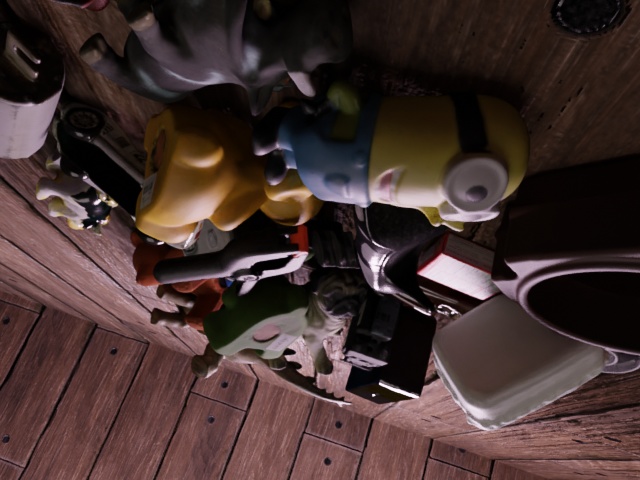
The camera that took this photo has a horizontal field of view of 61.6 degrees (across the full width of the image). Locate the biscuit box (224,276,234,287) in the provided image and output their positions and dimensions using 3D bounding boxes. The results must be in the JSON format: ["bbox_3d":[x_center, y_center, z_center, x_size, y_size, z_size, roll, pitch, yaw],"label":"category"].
[{"bbox_3d":[-0.111,0.072,0.885,0.059,0.063,0.202,20,159,4],"label":"biscuit box"}]

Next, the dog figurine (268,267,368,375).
[{"bbox_3d":[-0.027,0.087,0.771,0.172,0.121,0.190,7,133,-3],"label":"dog figurine"}]

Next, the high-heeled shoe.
[{"bbox_3d":[0.059,-0.031,0.530,0.145,0.086,0.248,51,164,51],"label":"high-heeled shoe"}]

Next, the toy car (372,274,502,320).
[{"bbox_3d":[0.152,0.072,0.677,0.202,0.053,0.089,19,162,-3],"label":"toy car"}]

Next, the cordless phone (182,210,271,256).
[{"bbox_3d":[-0.161,-0.048,0.629,0.184,0.089,0.147,44,151,-21],"label":"cordless phone"}]

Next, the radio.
[{"bbox_3d":[0.113,0.195,0.895,0.073,0.131,0.229,21,158,-4],"label":"radio"}]

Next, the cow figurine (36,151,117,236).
[{"bbox_3d":[-0.330,-0.055,0.767,0.098,0.068,0.167,15,160,-5],"label":"cow figurine"}]

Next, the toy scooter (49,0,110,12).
[{"bbox_3d":[-0.153,-0.185,0.284,0.184,0.075,0.135,1,154,44],"label":"toy scooter"}]

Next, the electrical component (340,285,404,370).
[{"bbox_3d":[0.077,0.121,0.771,0.058,0.115,0.134,17,161,-2],"label":"electrical component"}]

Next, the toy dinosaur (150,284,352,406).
[{"bbox_3d":[-0.153,0.170,0.985,0.472,0.105,0.198,36,-157,32],"label":"toy dinosaur"}]

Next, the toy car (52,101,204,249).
[{"bbox_3d":[-0.205,-0.068,0.569,0.202,0.056,0.073,39,134,8],"label":"toy car"}]

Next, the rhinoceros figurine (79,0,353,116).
[{"bbox_3d":[-0.069,-0.127,0.351,0.191,0.073,0.112,3,152,37],"label":"rhinoceros figurine"}]

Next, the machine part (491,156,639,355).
[{"bbox_3d":[0.258,0.025,0.423,0.201,0.087,0.201,35,154,-32],"label":"machine part"}]

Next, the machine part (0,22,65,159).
[{"bbox_3d":[-0.300,-0.137,0.523,0.079,0.079,0.243,29,157,-24],"label":"machine part"}]

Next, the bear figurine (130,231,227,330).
[{"bbox_3d":[-0.249,0.056,0.891,0.196,0.132,0.120,7,126,20],"label":"bear figurine"}]

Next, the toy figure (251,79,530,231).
[{"bbox_3d":[0.049,-0.064,0.369,0.180,0.089,0.082,11,175,15],"label":"toy figure"}]

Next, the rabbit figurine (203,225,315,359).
[{"bbox_3d":[-0.085,0.045,0.698,0.121,0.170,0.159,10,132,-39],"label":"rabbit figurine"}]

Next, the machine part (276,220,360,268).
[{"bbox_3d":[-0.001,-0.002,0.575,0.084,0.039,0.139,9,-173,-19],"label":"machine part"}]

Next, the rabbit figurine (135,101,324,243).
[{"bbox_3d":[-0.063,-0.064,0.489,0.173,0.122,0.162,17,154,-33],"label":"rabbit figurine"}]
